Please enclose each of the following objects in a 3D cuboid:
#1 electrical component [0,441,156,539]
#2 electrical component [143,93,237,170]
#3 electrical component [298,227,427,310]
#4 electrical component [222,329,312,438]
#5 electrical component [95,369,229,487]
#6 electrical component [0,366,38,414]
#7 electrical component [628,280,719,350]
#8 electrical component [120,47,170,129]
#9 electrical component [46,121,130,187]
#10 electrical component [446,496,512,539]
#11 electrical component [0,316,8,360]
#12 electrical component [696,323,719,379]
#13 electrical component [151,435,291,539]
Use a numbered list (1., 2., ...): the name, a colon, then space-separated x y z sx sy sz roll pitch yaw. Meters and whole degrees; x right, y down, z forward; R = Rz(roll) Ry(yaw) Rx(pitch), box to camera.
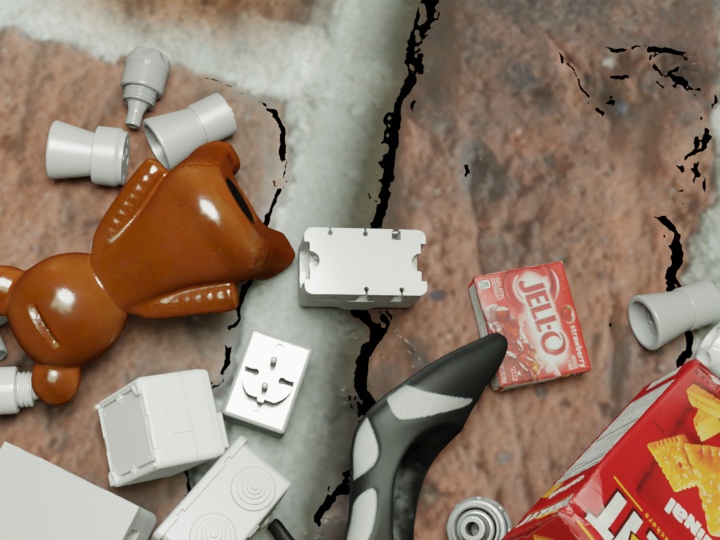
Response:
1. electrical component: -0.227 0.224 0.711 0.105 0.060 0.186 22 74 13
2. electrical component: -0.129 -0.109 0.831 0.065 0.044 0.044 -29 81 -17
3. electrical component: 0.000 0.000 0.807 0.089 0.055 0.050 1 77 -9
4. electrical component: -0.066 0.079 0.770 0.047 0.076 0.065 19 74 -1
5. electrical component: -0.140 0.112 0.752 0.061 0.096 0.061 -5 75 -36
6. electrical component: -0.246 0.086 0.770 0.061 0.035 0.035 -2 76 -10
7. electrical component: 0.248 0.032 0.837 0.065 0.044 0.044 -17 78 -15
8. electrical component: -0.170 -0.140 0.837 0.035 0.035 0.061 12 77 -3
9. electrical component: -0.205 -0.088 0.814 0.055 0.045 0.045 6 75 -5
10. electrical component: 0.083 0.184 0.765 0.048 0.062 0.048 -3 76 11
11. electrical component: -0.274 0.026 0.777 0.079 0.043 0.077 -26 80 -12
12. electrical component: 0.295 0.071 0.831 0.062 0.043 0.043 38 75 3
13. electrical component: -0.096 0.171 0.727 0.048 0.099 0.099 39 60 6
